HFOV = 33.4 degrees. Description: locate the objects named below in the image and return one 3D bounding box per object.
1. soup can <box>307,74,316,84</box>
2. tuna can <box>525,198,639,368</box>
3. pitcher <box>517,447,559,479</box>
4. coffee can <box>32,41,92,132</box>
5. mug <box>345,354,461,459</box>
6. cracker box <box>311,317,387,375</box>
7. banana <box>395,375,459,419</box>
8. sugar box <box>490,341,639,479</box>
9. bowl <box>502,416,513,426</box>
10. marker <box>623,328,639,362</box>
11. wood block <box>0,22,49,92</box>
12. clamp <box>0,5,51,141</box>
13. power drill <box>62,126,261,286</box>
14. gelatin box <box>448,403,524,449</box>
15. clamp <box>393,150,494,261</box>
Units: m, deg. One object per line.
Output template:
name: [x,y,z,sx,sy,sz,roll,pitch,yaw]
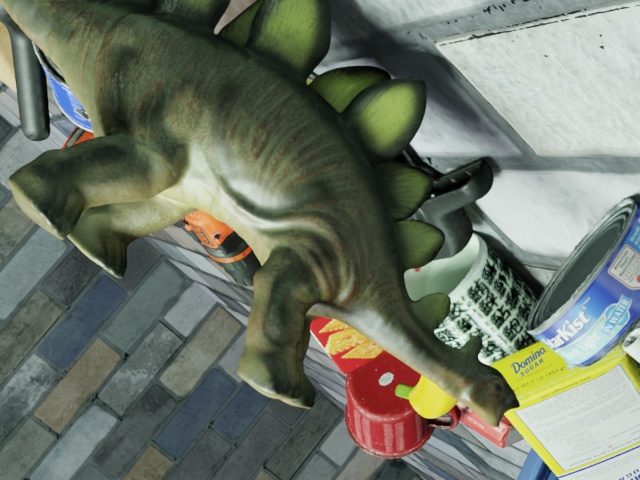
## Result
soup can: [-0.031,-0.062,0.743,0.068,0.102,0.068,37,170,7]
tuna can: [0.144,0.022,0.541,0.034,0.086,0.086,37,170,2]
pitcher: [0.212,0.271,0.888,0.149,0.242,0.145,28,153,17]
coffee can: [-0.176,-0.150,0.874,0.103,0.102,0.140,40,170,-2]
mug: [0.078,0.157,1.032,0.117,0.093,0.081,15,151,15]
cracker box: [-0.006,0.001,0.877,0.164,0.072,0.213,63,180,26]
banana: [0.092,0.092,0.878,0.070,0.037,0.198,29,143,23]
sugar box: [0.200,0.130,0.777,0.176,0.093,0.048,48,-158,-44]
bowl: [0.139,0.100,0.971,0.162,0.055,0.162,38,170,8]
marker: [0.249,0.103,0.699,0.121,0.020,0.020,41,170,-5]
wood block: [-0.316,-0.228,1.074,0.090,0.090,0.206,39,170,5]
clamp: [-0.252,-0.196,0.913,0.036,0.164,0.210,1,154,5]
power drill: [-0.139,-0.036,0.991,0.188,0.057,0.184,22,157,26]
gelatin box: [0.181,0.168,1.064,0.089,0.030,0.073,-9,-149,-46]
clamp: [0.073,-0.029,0.711,0.120,0.039,0.171,38,169,34]
